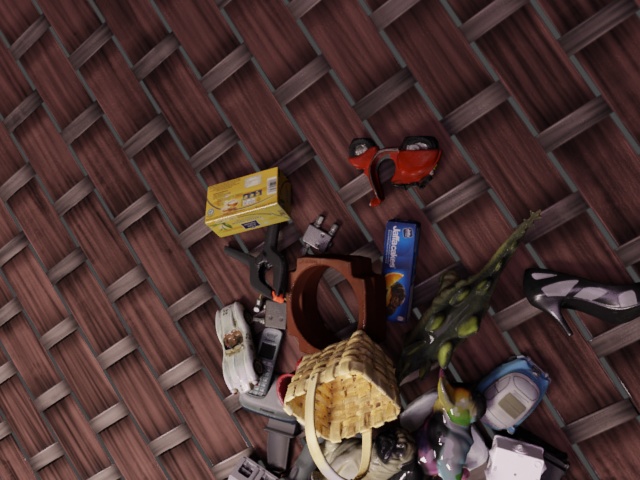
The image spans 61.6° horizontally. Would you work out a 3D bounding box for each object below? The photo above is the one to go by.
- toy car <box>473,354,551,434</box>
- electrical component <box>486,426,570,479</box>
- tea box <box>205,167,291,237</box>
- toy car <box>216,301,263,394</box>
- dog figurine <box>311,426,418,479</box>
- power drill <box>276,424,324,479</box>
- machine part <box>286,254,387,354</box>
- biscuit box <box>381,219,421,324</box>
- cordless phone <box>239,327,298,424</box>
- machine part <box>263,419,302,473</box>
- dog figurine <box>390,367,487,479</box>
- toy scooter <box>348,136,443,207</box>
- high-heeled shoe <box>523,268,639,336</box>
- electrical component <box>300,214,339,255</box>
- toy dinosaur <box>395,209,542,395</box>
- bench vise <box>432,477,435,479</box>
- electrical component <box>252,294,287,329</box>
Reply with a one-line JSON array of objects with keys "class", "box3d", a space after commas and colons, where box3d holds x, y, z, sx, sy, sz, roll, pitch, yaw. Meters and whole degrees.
[{"class": "toy car", "box3d": [0.357, 0.299, 1.010, 0.109, 0.103, 0.161, 45, 108, 6]}, {"class": "electrical component", "box3d": [0.393, 0.433, 1.038, 0.134, 0.058, 0.114, 27, 101, 12]}, {"class": "tea box", "box3d": [-0.149, -0.077, 1.119, 0.170, 0.068, 0.098, -13, 57, 20]}, {"class": "toy car", "box3d": [-0.177, 0.230, 1.155, 0.073, 0.056, 0.202, -26, 57, 16]}, {"class": "dog figurine", "box3d": [0.091, 0.392, 0.996, 0.190, 0.172, 0.121, -34, 109, 6]}, {"class": "power drill", "box3d": [-0.042, 0.459, 1.092, 0.086, 0.232, 0.207, 19, 93, 42]}, {"class": "machine part", "box3d": [0.031, 0.129, 1.068, 0.202, 0.087, 0.200, 2, 95, 40]}, {"class": "biscuit box", "box3d": [0.156, 0.060, 1.065, 0.063, 0.059, 0.202, 7, 98, 16]}, {"class": "cordless phone", "box3d": [-0.084, 0.290, 1.164, 0.147, 0.088, 0.184, 11, 81, 16]}, {"class": "machine part", "box3d": [-0.088, 0.453, 1.199, 0.084, 0.039, 0.138, 10, 98, 11]}, {"class": "dog figurine", "box3d": [0.213, 0.350, 0.995, 0.192, 0.108, 0.219, -5, 90, 17]}, {"class": "toy scooter", "box3d": [0.144, -0.132, 1.039, 0.184, 0.075, 0.135, 1, 96, 20]}, {"class": "high-heeled shoe", "box3d": [0.503, 0.080, 0.972, 0.249, 0.086, 0.145, -20, 59, 1]}, {"class": "electrical component", "box3d": [-0.002, -0.003, 1.126, 0.063, 0.021, 0.094, 31, 104, 11]}, {"class": "toy dinosaur", "box3d": [0.247, 0.133, 0.975, 0.105, 0.198, 0.471, 32, 106, 8]}, {"class": "bench vise", "box3d": [0.119, 0.532, 1.075, 0.240, 0.129, 0.223, 21, 131, -16]}, {"class": "electrical component", "box3d": [-0.097, 0.154, 1.159, 0.102, 0.045, 0.078, 12, 93, 15]}]
